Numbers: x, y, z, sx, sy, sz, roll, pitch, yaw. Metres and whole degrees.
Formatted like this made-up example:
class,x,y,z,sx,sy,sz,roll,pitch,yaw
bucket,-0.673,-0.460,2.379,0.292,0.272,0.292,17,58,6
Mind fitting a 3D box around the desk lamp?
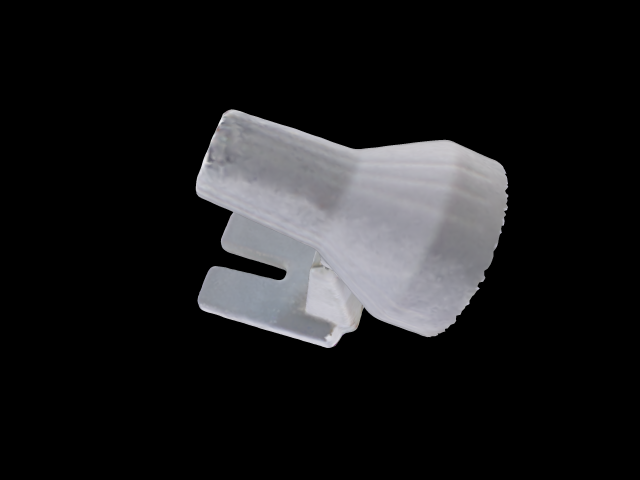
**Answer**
class,x,y,z,sx,sy,sz,roll,pitch,yaw
desk lamp,0.004,0.001,0.400,0.203,0.213,0.118,13,64,7
